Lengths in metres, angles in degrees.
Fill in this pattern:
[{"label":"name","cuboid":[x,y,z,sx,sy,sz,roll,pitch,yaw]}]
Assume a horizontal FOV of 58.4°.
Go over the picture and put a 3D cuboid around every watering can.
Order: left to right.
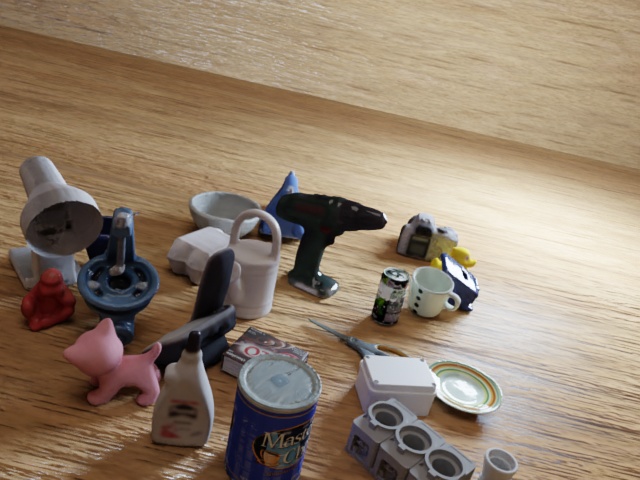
[{"label":"watering can","cuboid":[-0.122,0.040,1.025,0.101,0.194,0.172,10,25,-6]}]

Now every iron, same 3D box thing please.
[{"label":"iron","cuboid":[-0.079,-0.100,1.400,0.119,0.141,0.258,9,25,-7]}]

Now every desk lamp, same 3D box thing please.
[{"label":"desk lamp","cuboid":[-0.460,-0.021,0.972,0.118,0.213,0.202,-11,34,-40]}]

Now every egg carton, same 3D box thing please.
[{"label":"egg carton","cuboid":[-0.227,0.028,1.149,0.107,0.069,0.151,24,27,23]}]

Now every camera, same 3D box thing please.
[{"label":"camera","cuboid":[0.271,-0.019,1.443,0.143,0.101,0.137,13,25,1]}]

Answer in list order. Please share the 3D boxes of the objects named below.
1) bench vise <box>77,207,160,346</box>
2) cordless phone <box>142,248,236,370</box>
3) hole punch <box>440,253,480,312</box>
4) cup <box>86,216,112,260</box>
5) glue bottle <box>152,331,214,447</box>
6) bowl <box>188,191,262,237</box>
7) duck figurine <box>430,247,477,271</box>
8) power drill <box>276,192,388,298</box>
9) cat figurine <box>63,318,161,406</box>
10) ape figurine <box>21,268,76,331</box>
[{"label":"bench vise","cuboid":[-0.331,0.032,0.914,0.122,0.220,0.206,-7,31,-35]},{"label":"cordless phone","cuboid":[-0.190,0.104,0.871,0.094,0.185,0.148,22,27,20]},{"label":"hole punch","cuboid":[0.298,0.088,1.243,0.101,0.091,0.108,13,25,2]},{"label":"cup","cuboid":[-0.411,0.015,1.061,0.118,0.095,0.091,-4,29,-31]},{"label":"glue bottle","cuboid":[-0.168,0.186,0.723,0.078,0.173,0.037,6,26,-13]},{"label":"bowl","cuboid":[-0.218,-0.047,1.303,0.167,0.075,0.167,10,25,-5]},{"label":"duck figurine","cuboid":[0.311,0.055,1.324,0.104,0.086,0.077,16,25,8]},{"label":"power drill","cuboid":[0.011,0.004,1.146,0.229,0.208,0.076,22,27,20]},{"label":"cat figurine","cuboid":[-0.280,0.163,0.784,0.128,0.118,0.067,3,27,-19]},{"label":"ape figurine","cuboid":[-0.426,0.087,0.905,0.078,0.092,0.076,8,25,-10]}]
